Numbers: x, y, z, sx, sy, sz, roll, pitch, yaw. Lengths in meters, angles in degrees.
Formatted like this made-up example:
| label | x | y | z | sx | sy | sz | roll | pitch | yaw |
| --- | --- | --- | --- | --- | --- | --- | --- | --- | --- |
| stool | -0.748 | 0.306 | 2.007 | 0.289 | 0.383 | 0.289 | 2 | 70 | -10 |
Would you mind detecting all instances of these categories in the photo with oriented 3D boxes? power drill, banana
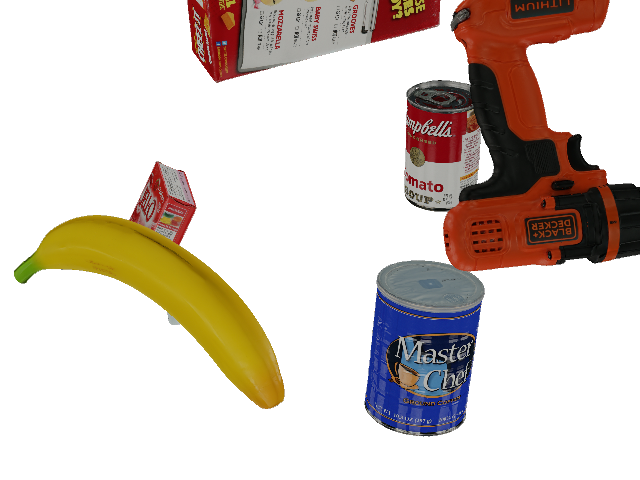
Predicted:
| label | x | y | z | sx | sy | sz | roll | pitch | yaw |
| --- | --- | --- | --- | --- | --- | --- | --- | --- | --- |
| power drill | 0.167 | -0.077 | 0.714 | 0.184 | 0.187 | 0.057 | -7 | -1 | -3 |
| banana | -0.100 | 0.032 | 0.663 | 0.198 | 0.070 | 0.037 | 26 | 27 | 16 |

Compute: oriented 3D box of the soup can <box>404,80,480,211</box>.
| label | x | y | z | sx | sy | sz | roll | pitch | yaw |
| --- | --- | --- | --- | --- | --- | --- | --- | --- | --- |
| soup can | 0.110 | -0.086 | 0.971 | 0.068 | 0.102 | 0.068 | -1 | 31 | 0 |

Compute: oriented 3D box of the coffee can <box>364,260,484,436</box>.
| label | x | y | z | sx | sy | sz | roll | pitch | yaw |
| --- | --- | --- | --- | --- | --- | --- | --- | --- | --- |
| coffee can | 0.100 | 0.103 | 1.040 | 0.103 | 0.140 | 0.103 | 4 | 23 | -2 |

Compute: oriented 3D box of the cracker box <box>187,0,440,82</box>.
| label | x | y | z | sx | sy | sz | roll | pitch | yaw |
| --- | --- | --- | --- | --- | --- | --- | --- | --- | --- |
| cracker box | -0.007 | -0.239 | 0.885 | 0.213 | 0.164 | 0.072 | -18 | 42 | -18 |

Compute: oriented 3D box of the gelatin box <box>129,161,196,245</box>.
| label | x | y | z | sx | sy | sz | roll | pitch | yaw |
| --- | --- | --- | --- | --- | --- | --- | --- | --- | --- |
| gelatin box | -0.136 | -0.017 | 0.895 | 0.030 | 0.073 | 0.089 | 21 | 17 | -23 |

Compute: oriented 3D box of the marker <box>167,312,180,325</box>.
| label | x | y | z | sx | sy | sz | roll | pitch | yaw |
| --- | --- | --- | --- | --- | --- | --- | --- | --- | --- |
| marker | -0.161 | 0.030 | 1.122 | 0.020 | 0.121 | 0.020 | -9 | 19 | 3 |
